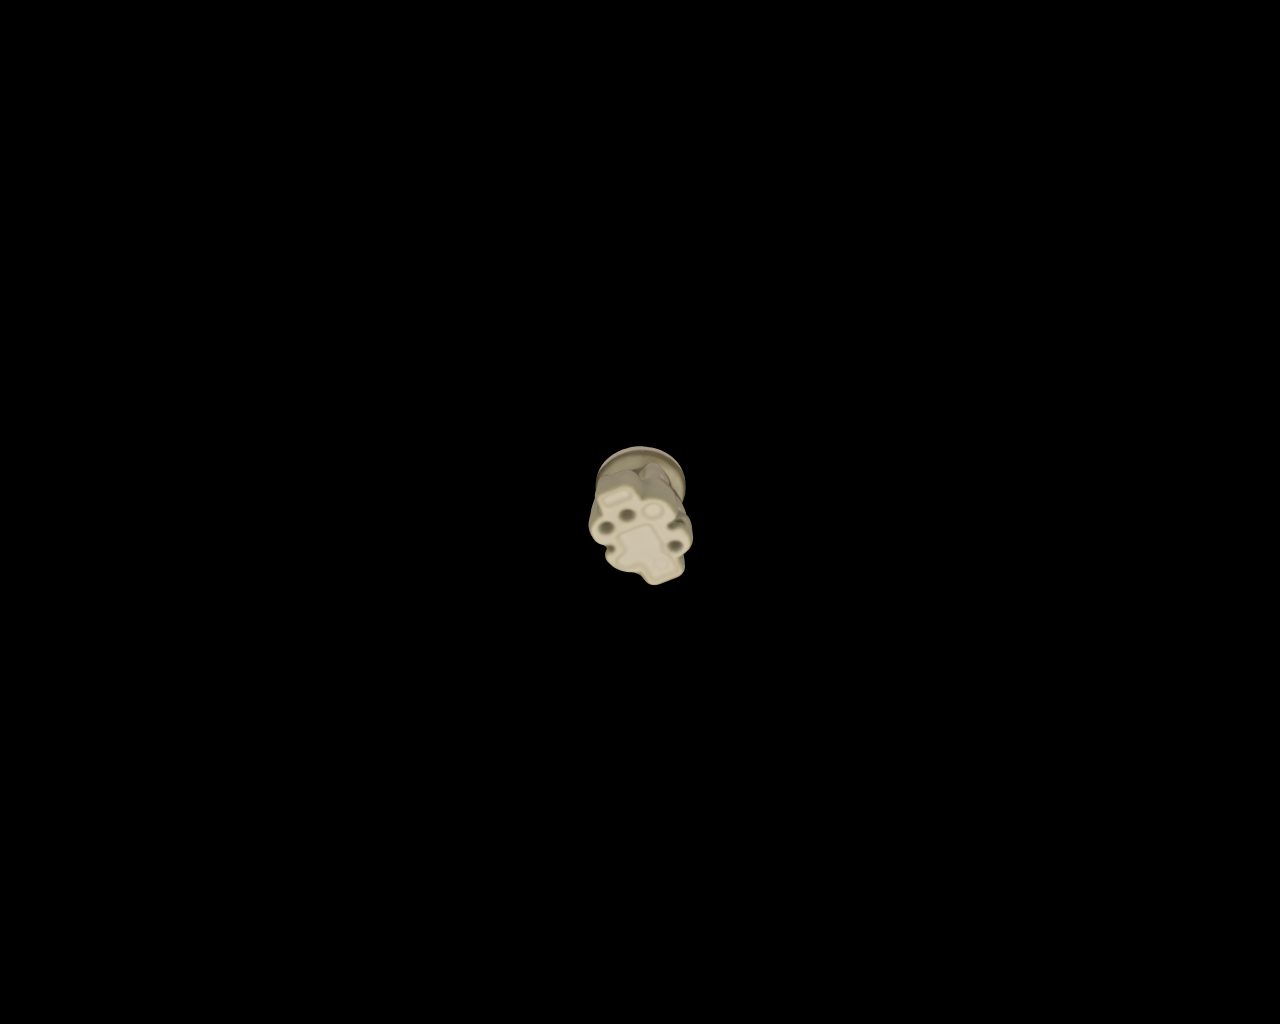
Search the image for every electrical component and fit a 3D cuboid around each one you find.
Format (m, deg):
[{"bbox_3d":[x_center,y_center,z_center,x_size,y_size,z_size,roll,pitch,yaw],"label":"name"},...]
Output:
[{"bbox_3d":[0.001,-0.003,0.650,0.058,0.078,0.057,-21,36,16],"label":"electrical component"}]
